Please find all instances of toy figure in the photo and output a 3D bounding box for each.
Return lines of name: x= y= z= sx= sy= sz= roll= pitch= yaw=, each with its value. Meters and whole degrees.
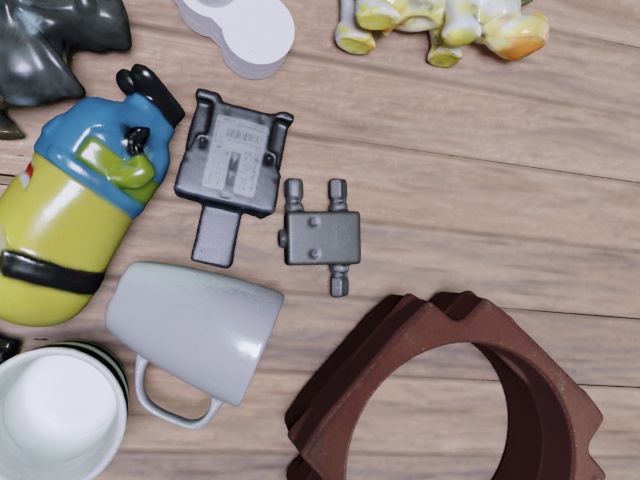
toy figure: x=-0.156 y=-0.027 z=0.353 sx=0.089 sy=0.082 sz=0.180 roll=38 pitch=79 yaw=-8

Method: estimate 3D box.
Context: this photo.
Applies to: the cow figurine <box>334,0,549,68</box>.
cow figurine: x=0.099 y=-0.192 z=0.422 sx=0.167 sy=0.068 sz=0.098 roll=3 pitch=83 yaw=-14

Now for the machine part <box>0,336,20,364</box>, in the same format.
machine part: x=-0.263 y=0.114 z=0.348 sx=0.084 sy=0.039 sz=0.139 roll=31 pitch=81 yaw=-16

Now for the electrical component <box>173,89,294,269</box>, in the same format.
electrical component: x=-0.068 y=-0.040 z=0.390 sx=0.075 sy=0.048 sz=0.119 roll=16 pitch=84 yaw=-11

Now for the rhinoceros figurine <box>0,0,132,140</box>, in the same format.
rhinoceros figurine: x=-0.222 y=-0.126 z=0.348 sx=0.190 sy=0.073 sz=0.112 roll=-7 pitch=80 yaw=-11

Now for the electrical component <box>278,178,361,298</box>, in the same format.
electrical component: x=-0.001 y=-0.001 z=0.417 sx=0.063 sy=0.021 sz=0.094 roll=-2 pitch=90 yaw=-13

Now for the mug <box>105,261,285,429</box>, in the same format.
mug: x=-0.093 y=0.067 z=0.372 sx=0.107 sy=0.081 sz=0.109 roll=25 pitch=90 yaw=-1

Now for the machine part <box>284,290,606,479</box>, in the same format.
machine part: x=0.090 y=0.154 z=0.404 sx=0.201 sy=0.087 sz=0.201 roll=43 pitch=79 yaw=-9
